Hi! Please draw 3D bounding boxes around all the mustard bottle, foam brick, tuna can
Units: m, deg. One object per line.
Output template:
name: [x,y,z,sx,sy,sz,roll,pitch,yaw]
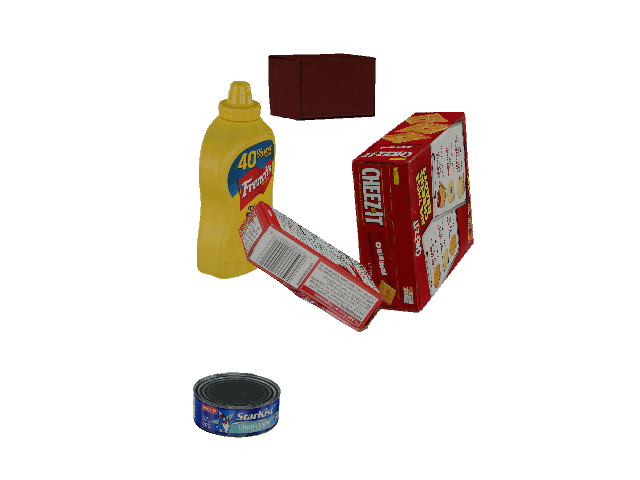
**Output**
mustard bottle: [-0.082,-0.064,1.065,0.058,0.192,0.096,17,26,30]
foam brick: [0.002,-0.130,0.903,0.078,0.051,0.053,-7,16,-31]
tuna can: [-0.082,0.161,1.046,0.086,0.034,0.086,3,14,-1]

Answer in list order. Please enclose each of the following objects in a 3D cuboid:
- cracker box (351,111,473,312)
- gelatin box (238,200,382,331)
cracker box: [0.104,-0.038,1.168,0.072,0.164,0.213,2,20,24]
gelatin box: [-0.007,0.016,0.679,0.089,0.030,0.073,33,7,-15]
